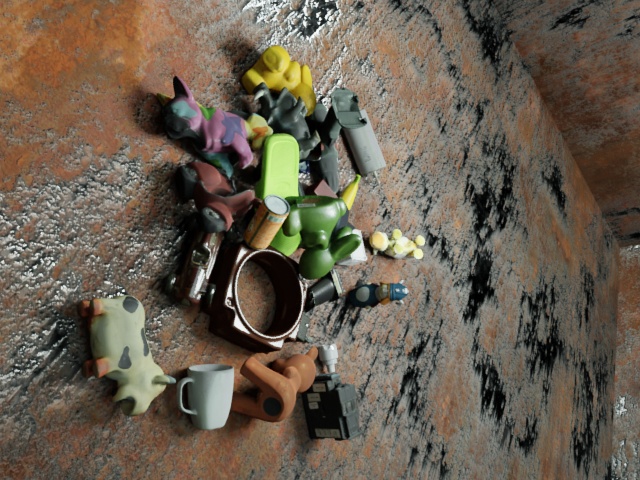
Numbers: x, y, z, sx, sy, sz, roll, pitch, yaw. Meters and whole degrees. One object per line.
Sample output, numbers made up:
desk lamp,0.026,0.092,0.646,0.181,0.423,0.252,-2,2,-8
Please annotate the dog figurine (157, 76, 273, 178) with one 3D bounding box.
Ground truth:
dog figurine,-0.219,-0.240,1.084,0.219,0.108,0.191,47,49,-23

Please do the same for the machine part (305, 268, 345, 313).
machine part,0.009,0.119,1.267,0.139,0.039,0.084,-31,109,-49

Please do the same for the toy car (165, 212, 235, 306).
toy car,-0.222,0.028,1.010,0.089,0.053,0.202,16,62,-4

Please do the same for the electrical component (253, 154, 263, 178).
electrical component,-0.100,-0.151,1.196,0.102,0.078,0.045,28,82,-34

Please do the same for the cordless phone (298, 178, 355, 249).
cordless phone,-0.013,-0.081,1.227,0.089,0.147,0.184,-19,86,-46

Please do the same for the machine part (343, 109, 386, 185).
machine part,0.118,-0.266,1.475,0.079,0.079,0.243,-28,99,-48

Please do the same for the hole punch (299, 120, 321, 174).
hole punch,-0.063,-0.222,1.274,0.116,0.092,0.142,4,76,-16

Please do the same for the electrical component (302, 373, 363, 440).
electrical component,0.024,0.354,1.150,0.058,0.115,0.134,-4,83,-50

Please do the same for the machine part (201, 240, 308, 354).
machine part,-0.125,0.113,1.087,0.200,0.087,0.201,34,53,-35

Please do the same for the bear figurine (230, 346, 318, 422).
bear figurine,-0.082,0.275,1.078,0.132,0.120,0.196,24,19,6

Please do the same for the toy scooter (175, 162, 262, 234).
toy scooter,-0.190,-0.087,1.032,0.135,0.075,0.184,-14,51,-31

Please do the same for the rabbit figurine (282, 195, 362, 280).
rabbit figurine,-0.002,-0.003,1.111,0.159,0.121,0.170,-7,111,-11

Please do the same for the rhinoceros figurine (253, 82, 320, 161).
rhinoceros figurine,-0.076,-0.267,1.195,0.190,0.112,0.073,58,7,-5

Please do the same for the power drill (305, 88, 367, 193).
power drill,0.037,-0.246,1.291,0.086,0.207,0.232,-9,73,-20

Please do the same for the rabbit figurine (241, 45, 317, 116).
rabbit figurine,-0.077,-0.361,1.267,0.173,0.122,0.162,43,24,-4

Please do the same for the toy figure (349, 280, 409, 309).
toy figure,0.143,0.134,1.317,0.058,0.155,0.064,-22,95,-51

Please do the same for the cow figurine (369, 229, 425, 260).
cow figurine,0.195,0.014,1.471,0.167,0.098,0.068,13,73,-24

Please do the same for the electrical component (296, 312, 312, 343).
electrical component,-0.047,0.189,1.194,0.094,0.021,0.063,41,51,-31

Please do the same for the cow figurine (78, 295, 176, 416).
cow figurine,-0.311,0.185,0.869,0.127,0.085,0.195,-3,80,-41

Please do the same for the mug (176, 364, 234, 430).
mug,-0.203,0.281,0.954,0.109,0.081,0.107,3,84,-53
